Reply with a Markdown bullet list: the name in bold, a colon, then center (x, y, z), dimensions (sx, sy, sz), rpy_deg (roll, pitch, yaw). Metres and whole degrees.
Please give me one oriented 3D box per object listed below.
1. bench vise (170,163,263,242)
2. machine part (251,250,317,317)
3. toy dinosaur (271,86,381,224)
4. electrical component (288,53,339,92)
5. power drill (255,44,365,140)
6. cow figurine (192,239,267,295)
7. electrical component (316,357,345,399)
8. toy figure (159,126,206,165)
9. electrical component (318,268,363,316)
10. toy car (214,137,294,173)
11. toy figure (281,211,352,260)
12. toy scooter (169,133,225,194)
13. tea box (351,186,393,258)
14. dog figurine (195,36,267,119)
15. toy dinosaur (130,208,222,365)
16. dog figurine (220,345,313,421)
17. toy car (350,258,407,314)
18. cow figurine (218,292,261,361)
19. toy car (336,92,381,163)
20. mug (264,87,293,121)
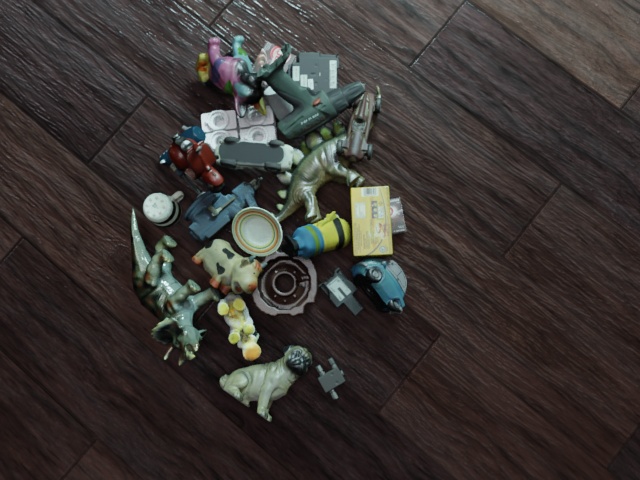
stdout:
- **bench vise**: center (-0.274, -0.120, 1.359), dimensions (0.223, 0.129, 0.240), rpy_deg (-43, 87, -6)
- **machine part**: center (-0.088, 0.110, 1.352), dimensions (0.179, 0.056, 0.179), rpy_deg (0, 82, 2)
- **toy dinosaur**: center (0.019, -0.198, 1.365), dimensions (0.471, 0.105, 0.198), rpy_deg (-42, 80, -8)
- **electrical component**: center (-0.017, -0.427, 1.403), dimensions (0.134, 0.058, 0.114), rpy_deg (1, 95, -3)
- **power drill**: center (-0.035, -0.362, 1.281), dimensions (0.232, 0.086, 0.207), rpy_deg (-36, 125, 15)
- **cow figurine**: center (-0.215, 0.065, 1.312), dimensions (0.127, 0.085, 0.195), rpy_deg (-49, 52, 1)
- **electrical component**: center (0.031, 0.344, 1.333), dimensions (0.063, 0.021, 0.094), rpy_deg (-29, 82, -2)
- **toy figure**: center (-0.358, -0.234, 1.388), dimensions (0.154, 0.064, 0.057), rpy_deg (-32, 96, 32)
- **electrical component**: center (0.060, 0.134, 1.346), dimensions (0.075, 0.047, 0.119), rpy_deg (-45, 84, -3)
- **toy car**: center (-0.165, -0.210, 1.331), dimensions (0.202, 0.056, 0.073), rpy_deg (6, 84, 11)
- **toy figure**: center (-0.004, -0.002, 1.323), dimensions (0.180, 0.082, 0.089), rpy_deg (-23, 81, -34)
- **toy scooter**: center (-0.298, -0.197, 1.265), dimensions (0.184, 0.135, 0.075), rpy_deg (38, 69, 24)
- **tea box**: center (0.126, -0.042, 1.317), dimensions (0.098, 0.068, 0.169), rpy_deg (-1, 85, 6)
- **dog figurine**: center (-0.219, -0.392, 1.358), dimensions (0.108, 0.191, 0.219), rpy_deg (-14, 76, -39)
- **toy dinosaur**: center (-0.393, 0.126, 1.335), dimensions (0.192, 0.131, 0.405), rpy_deg (-45, 73, 8)
- **dog figurine**: center (-0.131, 0.320, 1.316), dimensions (0.172, 0.121, 0.190), rpy_deg (32, 71, 3)
- **toy car**: center (0.160, 0.101, 1.322), dimensions (0.103, 0.109, 0.161), rpy_deg (-41, 92, -21)
- **cow figurine**: center (-0.197, 0.214, 1.333), dimensions (0.068, 0.098, 0.167), rpy_deg (-21, 101, -6)
- **toy car**: center (0.098, -0.283, 1.319), dimensions (0.089, 0.053, 0.202), rpy_deg (10, 71, 8)
- **mug**: center (-0.074, -0.347, 1.370), dimensions (0.110, 0.107, 0.081), rpy_deg (-4, 42, 26)
